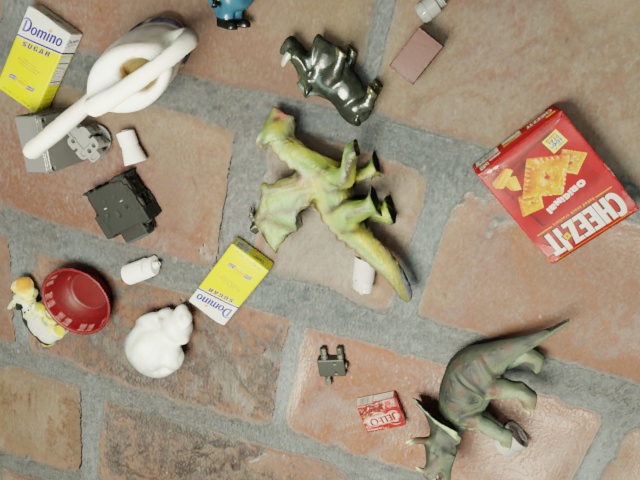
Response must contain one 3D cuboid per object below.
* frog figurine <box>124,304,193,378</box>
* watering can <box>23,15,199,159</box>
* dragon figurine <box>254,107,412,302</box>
[{"bbox_3d":[-0.331,0.213,1.092,0.157,0.124,0.138,-32,82,32],"label":"frog figurine"},{"bbox_3d":[-0.338,-0.265,0.863,0.345,0.230,0.102,-24,123,18],"label":"watering can"},{"bbox_3d":[0.003,-0.047,0.928,0.242,0.124,0.406,-14,102,18],"label":"dragon figurine"}]
